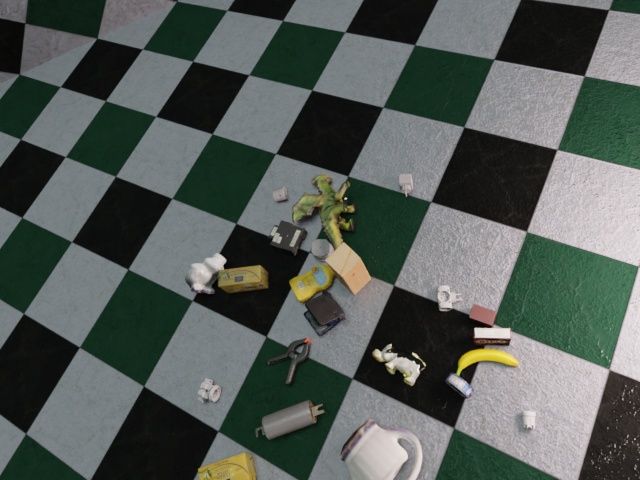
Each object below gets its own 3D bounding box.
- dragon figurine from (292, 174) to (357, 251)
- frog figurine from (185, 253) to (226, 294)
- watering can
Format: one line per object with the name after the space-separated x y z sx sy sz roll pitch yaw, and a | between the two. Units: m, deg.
0.006 -0.100 1.980 0.242 0.120 0.419 -2 56 23 | dragon figurine
-0.439 0.118 1.980 0.123 0.136 0.159 23 92 53 | frog figurine
0.149 0.702 1.550 0.227 0.102 0.350 38 79 28 | watering can
